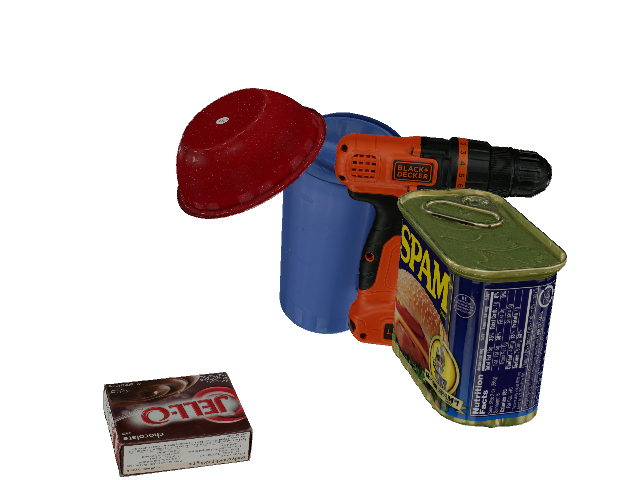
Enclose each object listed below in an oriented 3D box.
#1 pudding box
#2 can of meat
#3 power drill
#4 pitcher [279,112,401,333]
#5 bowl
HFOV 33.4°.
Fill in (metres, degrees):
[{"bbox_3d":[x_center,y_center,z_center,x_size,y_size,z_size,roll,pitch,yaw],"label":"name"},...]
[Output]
[{"bbox_3d":[-0.122,0.154,0.906,0.113,0.039,0.090,-6,26,-18],"label":"pudding box"},{"bbox_3d":[0.072,0.031,0.522,0.057,0.084,0.102,-4,24,-14],"label":"can of meat"},{"bbox_3d":[0.099,0.001,0.931,0.184,0.188,0.057,6,17,4],"label":"power drill"},{"bbox_3d":[0.023,-0.007,1.196,0.145,0.243,0.149,7,40,-1],"label":"pitcher"},{"bbox_3d":[-0.078,-0.094,1.007,0.162,0.055,0.162,-21,35,16],"label":"bowl"}]
